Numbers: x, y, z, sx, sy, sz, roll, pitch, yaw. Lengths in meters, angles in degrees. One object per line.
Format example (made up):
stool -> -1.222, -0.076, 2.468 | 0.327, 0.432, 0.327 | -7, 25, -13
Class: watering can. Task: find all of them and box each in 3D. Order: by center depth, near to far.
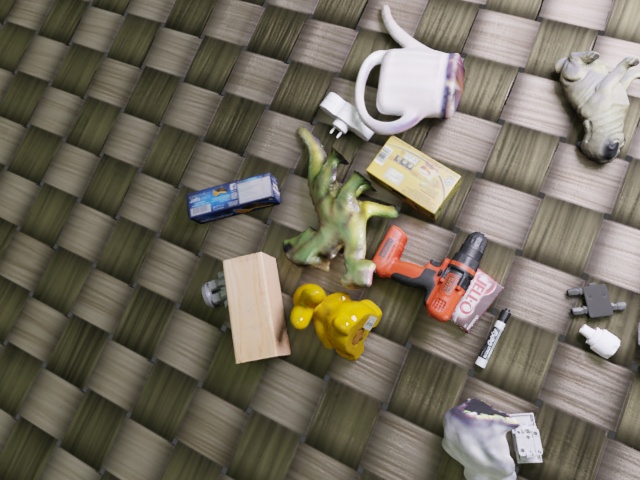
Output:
watering can -> 0.196, -0.371, 1.102 | 0.224, 0.102, 0.354 | 8, 68, 13

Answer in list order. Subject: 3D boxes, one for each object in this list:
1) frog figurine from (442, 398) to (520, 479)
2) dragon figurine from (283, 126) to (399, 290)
frog figurine -> 0.272, 0.373, 0.892 | 0.137, 0.122, 0.160 | 5, 87, 48
dragon figurine -> 0.003, -0.054, 1.067 | 0.241, 0.121, 0.417 | -49, 51, 8
